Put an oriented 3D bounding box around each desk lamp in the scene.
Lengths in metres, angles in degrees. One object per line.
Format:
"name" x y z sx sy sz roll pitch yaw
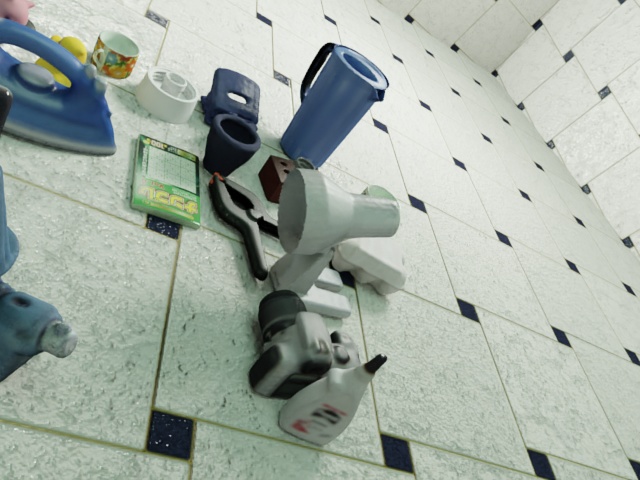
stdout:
"desk lamp" 0.008 0.003 0.861 0.204 0.213 0.117 16 39 -33

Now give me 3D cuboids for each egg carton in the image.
"egg carton" 0.092 0.034 1.048 0.151 0.069 0.107 29 34 -18

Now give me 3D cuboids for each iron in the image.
"iron" -0.388 -0.223 0.795 0.259 0.141 0.118 22 36 -27

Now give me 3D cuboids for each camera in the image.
"camera" -0.022 0.134 0.776 0.144 0.100 0.136 14 40 -36

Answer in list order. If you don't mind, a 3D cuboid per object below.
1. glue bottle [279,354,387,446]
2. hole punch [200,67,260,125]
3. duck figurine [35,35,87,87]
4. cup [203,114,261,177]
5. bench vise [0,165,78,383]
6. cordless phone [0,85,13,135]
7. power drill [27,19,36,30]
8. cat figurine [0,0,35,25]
"glue bottle" 0.024 0.186 0.691 0.078 0.173 0.037 27 34 -21
"hole punch" -0.169 -0.270 1.129 0.109 0.091 0.101 15 40 -35
"duck figurine" -0.395 -0.276 0.905 0.104 0.086 0.078 45 32 7
"cup" -0.157 -0.161 1.003 0.091 0.094 0.118 41 32 1
"bench vise" -0.300 0.013 0.521 0.208 0.219 0.121 28 34 -19
"cordless phone" -0.405 -0.105 0.589 0.148 0.185 0.094 6 45 -43
"power drill" -0.472 -0.430 0.899 0.230 0.208 0.075 33 32 -11
"cat figurine" -0.493 -0.335 0.846 0.128 0.117 0.067 4 46 -43
